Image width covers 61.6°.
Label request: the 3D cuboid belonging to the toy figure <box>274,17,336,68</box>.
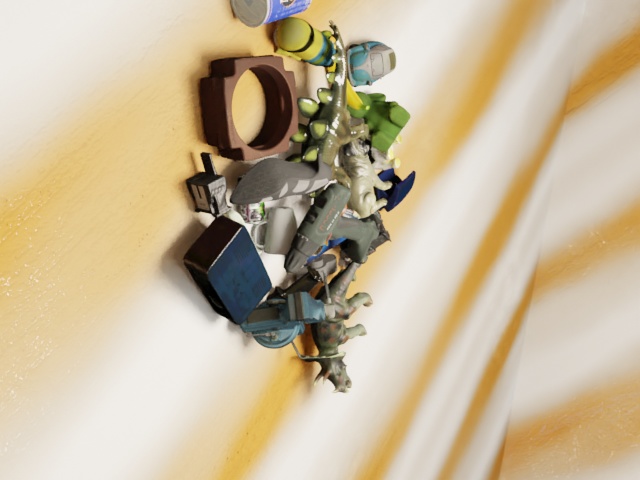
[{"bbox_3d":[-0.024,-0.438,1.194,0.180,0.089,0.082,11,84,-50],"label":"toy figure"}]

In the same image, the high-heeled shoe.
[{"bbox_3d":[-0.082,-0.115,1.164,0.249,0.086,0.145,-26,161,-15],"label":"high-heeled shoe"}]

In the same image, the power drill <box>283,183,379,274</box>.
[{"bbox_3d":[0.031,-0.006,1.254,0.207,0.086,0.232,23,94,-38],"label":"power drill"}]

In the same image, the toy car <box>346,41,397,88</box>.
[{"bbox_3d":[0.144,-0.456,1.388,0.161,0.103,0.109,-30,124,-40],"label":"toy car"}]

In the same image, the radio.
[{"bbox_3d":[-0.187,0.069,1.121,0.131,0.073,0.229,-53,148,-25],"label":"radio"}]

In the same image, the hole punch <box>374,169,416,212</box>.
[{"bbox_3d":[0.225,-0.148,1.593,0.142,0.092,0.115,-44,136,-39],"label":"hole punch"}]

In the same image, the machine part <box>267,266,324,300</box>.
[{"bbox_3d":[-0.059,0.121,1.318,0.139,0.039,0.084,-36,130,5],"label":"machine part"}]

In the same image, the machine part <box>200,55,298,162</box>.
[{"bbox_3d":[-0.142,-0.271,1.102,0.201,0.087,0.201,-25,121,-45],"label":"machine part"}]

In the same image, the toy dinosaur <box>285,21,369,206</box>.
[{"bbox_3d":[0.019,-0.257,1.263,0.198,0.105,0.470,-12,119,-47],"label":"toy dinosaur"}]

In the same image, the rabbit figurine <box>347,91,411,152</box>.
[{"bbox_3d":[0.141,-0.335,1.392,0.121,0.170,0.159,-55,-175,31],"label":"rabbit figurine"}]

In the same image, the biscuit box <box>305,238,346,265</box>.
[{"bbox_3d":[-0.003,-0.004,1.372,0.203,0.059,0.062,-31,122,-43],"label":"biscuit box"}]

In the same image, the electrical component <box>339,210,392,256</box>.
[{"bbox_3d":[0.113,-0.015,1.454,0.134,0.115,0.058,-32,138,15],"label":"electrical component"}]

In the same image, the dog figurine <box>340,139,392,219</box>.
[{"bbox_3d":[0.090,-0.166,1.410,0.190,0.121,0.172,54,40,-36],"label":"dog figurine"}]

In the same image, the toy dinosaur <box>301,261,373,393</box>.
[{"bbox_3d":[0.033,0.201,1.408,0.192,0.131,0.404,-20,118,-44],"label":"toy dinosaur"}]

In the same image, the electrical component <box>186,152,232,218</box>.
[{"bbox_3d":[-0.222,-0.109,1.059,0.048,0.075,0.119,-38,132,-39],"label":"electrical component"}]

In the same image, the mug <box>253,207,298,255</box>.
[{"bbox_3d":[-0.101,-0.024,1.243,0.109,0.081,0.107,1,97,-14],"label":"mug"}]

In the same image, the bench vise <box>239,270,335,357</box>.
[{"bbox_3d":[-0.069,0.189,1.270,0.224,0.129,0.240,-19,155,-3],"label":"bench vise"}]

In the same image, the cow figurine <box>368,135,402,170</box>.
[{"bbox_3d":[0.175,-0.274,1.502,0.068,0.098,0.167,35,54,-46],"label":"cow figurine"}]

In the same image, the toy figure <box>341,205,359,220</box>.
[{"bbox_3d":[0.046,-0.066,1.327,0.064,0.058,0.154,-50,136,-4],"label":"toy figure"}]
